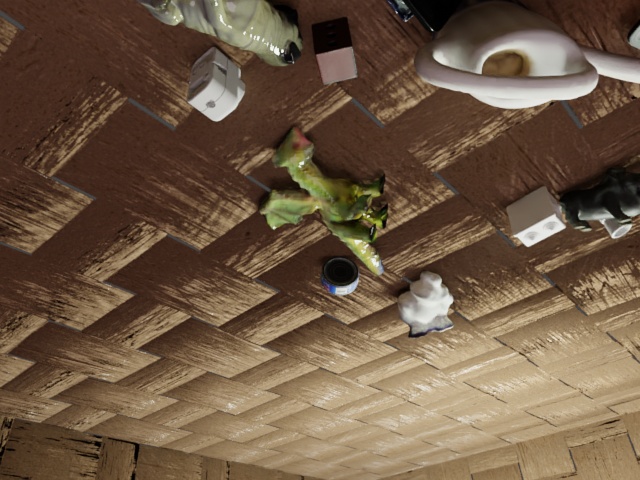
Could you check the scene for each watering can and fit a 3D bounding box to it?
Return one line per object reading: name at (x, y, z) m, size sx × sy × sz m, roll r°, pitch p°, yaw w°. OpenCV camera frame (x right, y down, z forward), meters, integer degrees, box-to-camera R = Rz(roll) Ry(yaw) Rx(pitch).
watering can at (0.284, -0.236, 0.662) m, size 0.348 × 0.230 × 0.101 m, roll -2°, pitch 129°, yaw -6°

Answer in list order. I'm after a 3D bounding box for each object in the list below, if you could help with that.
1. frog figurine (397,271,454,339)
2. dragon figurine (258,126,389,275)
frog figurine at (0.258, 0.145, 1.276) m, size 0.137 × 0.124 × 0.157 m, roll -7°, pitch 106°, yaw 16°
dragon figurine at (0.003, -0.050, 1.000) m, size 0.243 × 0.125 × 0.400 m, roll 7°, pitch 142°, yaw 14°
